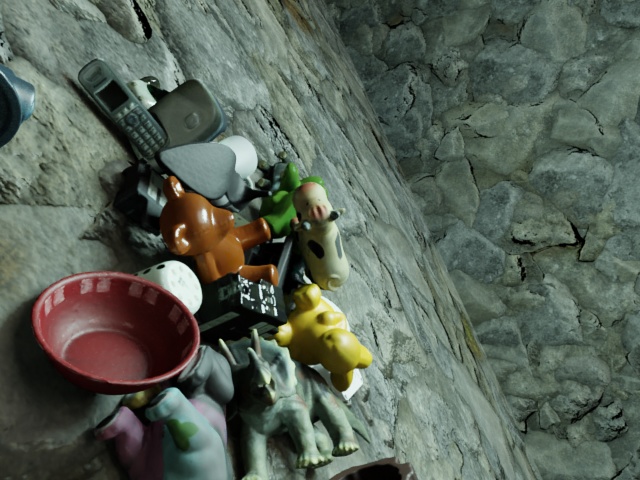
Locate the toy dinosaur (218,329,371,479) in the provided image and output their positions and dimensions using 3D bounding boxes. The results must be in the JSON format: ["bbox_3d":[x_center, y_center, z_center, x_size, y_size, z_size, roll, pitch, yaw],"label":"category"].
[{"bbox_3d":[-0.040,0.233,0.776,0.404,0.131,0.192,34,34,-64],"label":"toy dinosaur"}]

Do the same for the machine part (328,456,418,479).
[{"bbox_3d":[0.063,0.379,0.756,0.056,0.179,0.179,65,20,-1],"label":"machine part"}]

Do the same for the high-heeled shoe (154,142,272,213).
[{"bbox_3d":[-0.185,-0.094,0.827,0.248,0.145,0.086,21,75,-53],"label":"high-heeled shoe"}]

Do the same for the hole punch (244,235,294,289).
[{"bbox_3d":[-0.097,0.048,0.877,0.115,0.092,0.142,91,12,-66],"label":"hole punch"}]

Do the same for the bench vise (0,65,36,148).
[{"bbox_3d":[-0.352,-0.128,0.447,0.223,0.129,0.241,40,23,-51],"label":"bench vise"}]

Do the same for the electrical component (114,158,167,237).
[{"bbox_3d":[-0.236,-0.047,0.733,0.074,0.048,0.119,42,29,-43],"label":"electrical component"}]

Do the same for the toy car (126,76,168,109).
[{"bbox_3d":[-0.248,-0.217,0.910,0.073,0.056,0.201,61,18,13],"label":"toy car"}]

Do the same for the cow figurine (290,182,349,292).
[{"bbox_3d":[-0.002,-0.003,0.885,0.127,0.085,0.194,-132,-156,-62],"label":"cow figurine"}]

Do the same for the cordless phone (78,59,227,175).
[{"bbox_3d":[-0.240,-0.201,0.779,0.184,0.146,0.089,51,10,-26],"label":"cordless phone"}]

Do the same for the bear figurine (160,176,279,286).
[{"bbox_3d":[-0.137,-0.005,0.737,0.195,0.132,0.120,84,-7,-60],"label":"bear figurine"}]

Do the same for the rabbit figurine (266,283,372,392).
[{"bbox_3d":[0.009,0.170,0.856,0.162,0.122,0.173,53,-16,-19],"label":"rabbit figurine"}]

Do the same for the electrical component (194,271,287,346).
[{"bbox_3d":[-0.115,0.101,0.746,0.134,0.115,0.058,36,38,-52],"label":"electrical component"}]

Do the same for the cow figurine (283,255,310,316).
[{"bbox_3d":[-0.047,0.088,0.988,0.098,0.068,0.167,56,23,-23],"label":"cow figurine"}]

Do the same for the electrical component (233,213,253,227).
[{"bbox_3d":[-0.143,-0.008,0.924,0.078,0.045,0.102,30,24,-6],"label":"electrical component"}]

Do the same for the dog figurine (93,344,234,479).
[{"bbox_3d":[-0.125,0.243,0.564,0.219,0.108,0.191,64,17,-9],"label":"dog figurine"}]

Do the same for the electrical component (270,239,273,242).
[{"bbox_3d":[-0.101,0.023,1.013,0.063,0.021,0.094,36,32,-52],"label":"electrical component"}]

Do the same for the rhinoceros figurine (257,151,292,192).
[{"bbox_3d":[-0.081,-0.104,1.164,0.112,0.073,0.190,58,15,-46],"label":"rhinoceros figurine"}]

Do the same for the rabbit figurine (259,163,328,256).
[{"bbox_3d":[-0.064,-0.064,1.019,0.121,0.159,0.170,25,-4,-32],"label":"rabbit figurine"}]

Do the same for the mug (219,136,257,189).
[{"bbox_3d":[-0.170,-0.127,0.967,0.107,0.081,0.109,-33,102,-58],"label":"mug"}]
